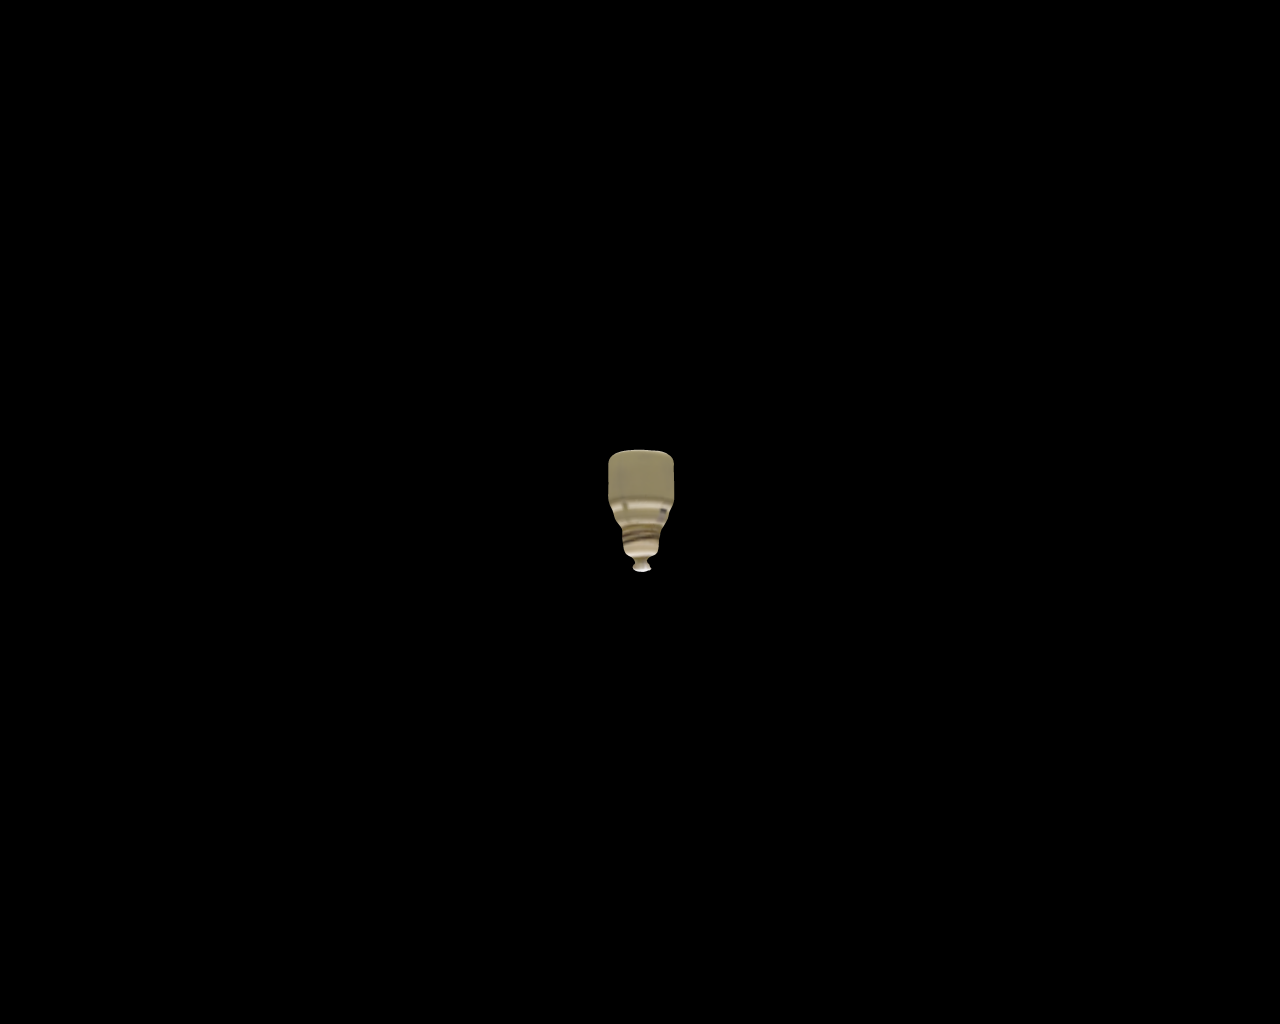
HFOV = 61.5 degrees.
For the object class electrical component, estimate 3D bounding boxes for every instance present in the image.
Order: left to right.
[{"bbox_3d":[0.001,-0.003,0.650,0.040,0.078,0.040,0,-9,0],"label":"electrical component"}]
